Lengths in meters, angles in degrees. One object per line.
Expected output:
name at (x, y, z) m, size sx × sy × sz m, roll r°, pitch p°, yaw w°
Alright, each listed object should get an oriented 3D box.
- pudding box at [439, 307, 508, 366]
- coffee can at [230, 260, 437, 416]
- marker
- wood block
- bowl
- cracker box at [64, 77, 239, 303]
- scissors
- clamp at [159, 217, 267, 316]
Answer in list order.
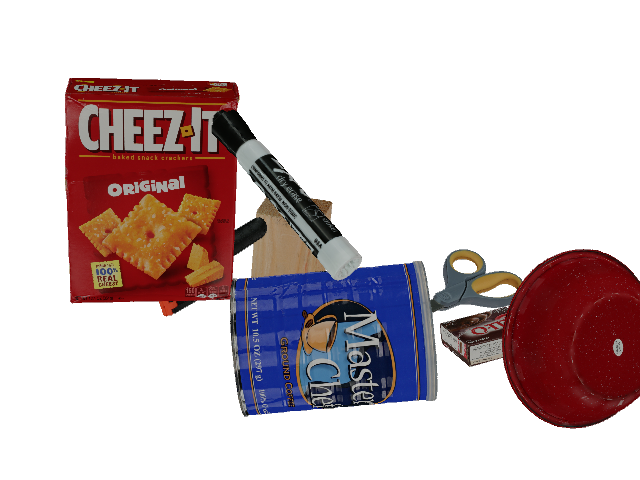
pudding box at (0.240, 0.136, 1.525) m, size 0.113 × 0.039 × 0.090 m, roll -15°, pitch 19°, yaw -16°
coffee can at (0.010, 0.072, 0.783) m, size 0.140 × 0.103 × 0.103 m, roll -5°, pitch 0°, yaw 1°
marker at (-0.021, -0.028, 0.576) m, size 0.020 × 0.121 × 0.020 m, roll -33°, pitch -24°, yaw -17°
wood block at (-0.044, 0.050, 1.448) m, size 0.090 × 0.206 × 0.090 m, roll 9°, pitch 22°, yaw 7°
bowl at (0.242, 0.089, 0.931) m, size 0.161 × 0.162 × 0.055 m, roll 0°, pitch 3°, yaw -21°
cracker box at (-0.165, -0.046, 1.048) m, size 0.164 × 0.214 × 0.072 m, roll 0°, pitch 22°, yaw -9°
scissors at (0.122, 0.049, 1.108) m, size 0.201 × 0.016 × 0.096 m, roll -7°, pitch 40°, yaw -30°
clamp at (-0.134, 0.022, 1.243) m, size 0.120 × 0.039 × 0.171 m, roll -8°, pitch 37°, yaw 21°
